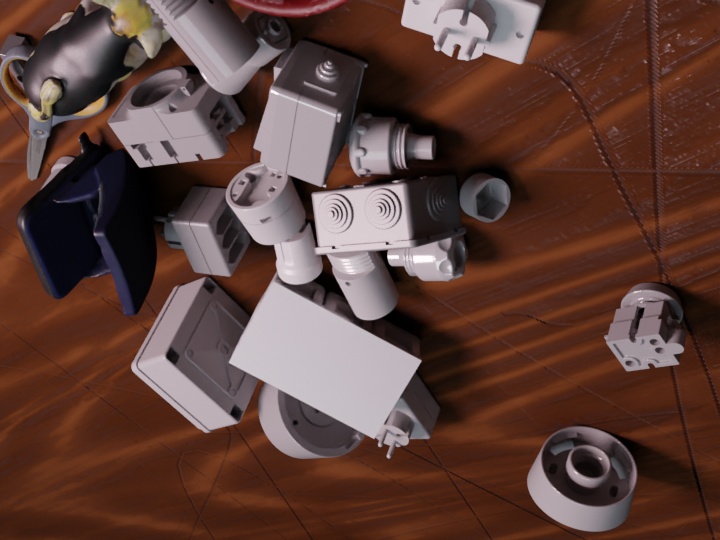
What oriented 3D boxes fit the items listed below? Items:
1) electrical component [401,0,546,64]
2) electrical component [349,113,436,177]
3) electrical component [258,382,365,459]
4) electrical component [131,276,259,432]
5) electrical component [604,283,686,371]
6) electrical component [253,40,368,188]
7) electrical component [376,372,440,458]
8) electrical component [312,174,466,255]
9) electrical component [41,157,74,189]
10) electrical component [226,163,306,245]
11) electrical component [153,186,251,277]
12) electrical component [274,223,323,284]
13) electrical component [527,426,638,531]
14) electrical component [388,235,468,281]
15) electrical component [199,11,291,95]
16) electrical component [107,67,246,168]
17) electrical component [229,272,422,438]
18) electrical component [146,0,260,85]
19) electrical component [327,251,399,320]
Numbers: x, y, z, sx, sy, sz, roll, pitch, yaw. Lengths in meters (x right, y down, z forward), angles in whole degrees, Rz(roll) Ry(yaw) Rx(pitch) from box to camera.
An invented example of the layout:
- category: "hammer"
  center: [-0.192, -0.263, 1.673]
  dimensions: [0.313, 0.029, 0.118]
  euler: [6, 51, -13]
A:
- category: "electrical component"
  center: [0.068, -0.157, 0.670]
  dimensions: [0.083, 0.075, 0.047]
  euler: [20, 142, 6]
- category: "electrical component"
  center: [0.025, -0.092, 0.798]
  dimensions: [0.062, 0.048, 0.048]
  euler: [4, 139, 14]
- category: "electrical component"
  center: [-0.049, 0.134, 1.058]
  dimensions: [0.108, 0.108, 0.060]
  euler: [39, 146, -18]
- category: "electrical component"
  center: [-0.150, 0.082, 1.045]
  dimensions: [0.056, 0.108, 0.108]
  euler: [-19, 125, 39]
- category: "electrical component"
  center: [0.226, 0.044, 0.842]
  dimensions: [0.066, 0.055, 0.048]
  euler: [-14, 129, 39]
- category: "electrical component"
  center: [-0.037, -0.119, 0.782]
  dimensions: [0.061, 0.061, 0.096]
  euler: [21, 142, 4]
- category: "electrical component"
  center: [0.035, 0.146, 1.047]
  dimensions: [0.047, 0.076, 0.065]
  euler: [-6, 133, 33]
- category: "electrical component"
  center: [0.021, -0.043, 0.816]
  dimensions: [0.100, 0.100, 0.048]
  euler: [-4, 97, 31]
- category: "electrical component"
  center: [-0.267, -0.073, 0.973]
  dimensions: [0.040, 0.046, 0.040]
  euler: [15, 142, 12]
- category: "electrical component"
  center: [-0.076, -0.054, 0.889]
  dimensions: [0.055, 0.055, 0.047]
  euler: [2, 141, 26]
- category: "electrical component"
  center: [-0.147, -0.036, 0.952]
  dimensions: [0.077, 0.047, 0.065]
  euler: [6, 139, 22]
- category: "electrical component"
  center: [-0.055, -0.017, 0.934]
  dimensions: [0.040, 0.040, 0.046]
  euler: [8, 133, 20]
- category: "electrical component"
  center: [0.208, 0.196, 1.003]
  dimensions: [0.099, 0.099, 0.064]
  euler: [16, 136, 10]
- category: "electrical component"
  center: [0.053, -0.012, 0.878]
  dimensions: [0.062, 0.043, 0.043]
  euler: [-1, 136, 31]
- category: "electrical component"
  center: [-0.081, -0.160, 0.776]
  dimensions: [0.065, 0.044, 0.044]
  euler: [-27, 120, 40]
- category: "electrical component"
  center: [-0.147, -0.121, 0.848]
  dimensions: [0.089, 0.050, 0.055]
  euler: [-3, 135, 31]
- category: "electrical component"
  center: [-0.030, 0.073, 0.986]
  dimensions: [0.150, 0.061, 0.089]
  euler: [28, 106, -5]
- category: "electrical component"
  center: [-0.109, -0.169, 0.720]
  dimensions: [0.043, 0.043, 0.081]
  euler: [-17, 122, 41]
- category: "electrical component"
  center: [0.000, 0.000, 0.920]
  dimensions: [0.043, 0.043, 0.081]
  euler: [-1, 136, 29]
